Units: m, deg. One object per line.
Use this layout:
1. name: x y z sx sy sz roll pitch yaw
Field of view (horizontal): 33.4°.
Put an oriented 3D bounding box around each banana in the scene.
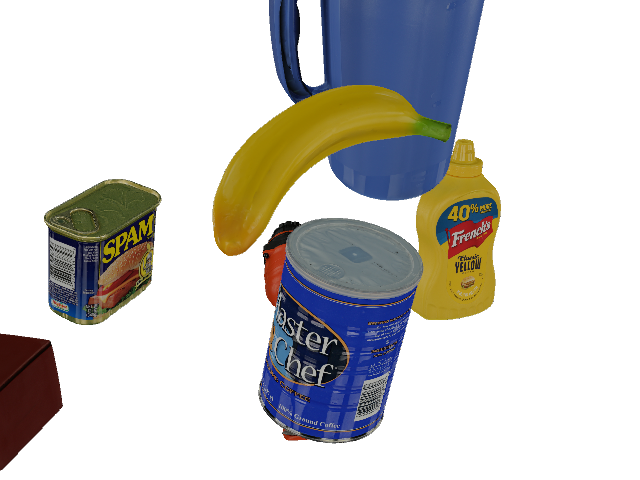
1. banana: -0.004 -0.054 0.637 0.070 0.037 0.197 32 46 31

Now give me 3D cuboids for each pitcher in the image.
1. pitcher: 0.051 -0.148 0.854 0.149 0.243 0.144 16 48 14

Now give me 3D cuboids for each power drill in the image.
1. power drill: -0.021 0.084 1.036 0.057 0.187 0.184 -8 16 3

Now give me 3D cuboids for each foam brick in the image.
1. foam brick: -0.209 0.101 0.675 0.053 0.051 0.078 6 29 22

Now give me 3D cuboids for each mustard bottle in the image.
1. mustard bottle: 0.147 -0.014 1.138 0.096 0.192 0.058 -8 23 -25

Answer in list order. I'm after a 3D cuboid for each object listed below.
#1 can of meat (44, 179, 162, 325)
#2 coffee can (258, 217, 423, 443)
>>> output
1. can of meat: -0.176 0.009 0.866 0.057 0.084 0.102 20 31 19
2. coffee can: 0.013 0.068 0.816 0.102 0.140 0.103 9 30 -5
